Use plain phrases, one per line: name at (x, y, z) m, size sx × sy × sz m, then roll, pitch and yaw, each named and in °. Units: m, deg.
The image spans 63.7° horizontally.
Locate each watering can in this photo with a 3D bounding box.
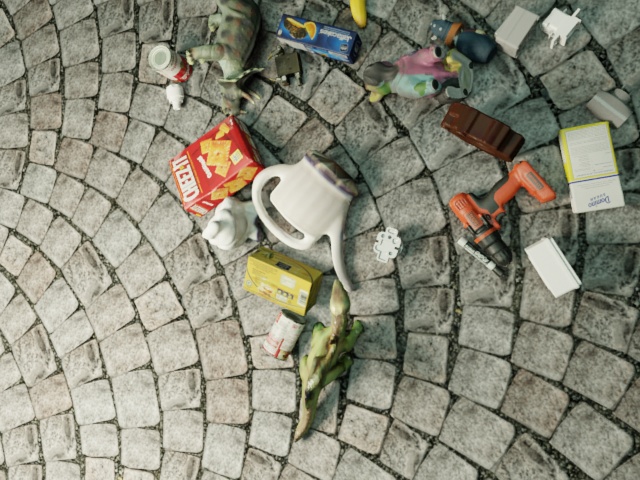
watering can at (0.004, -0.060, 1.197) m, size 0.348 × 0.105 × 0.222 m, roll 42°, pitch 102°, yaw 3°

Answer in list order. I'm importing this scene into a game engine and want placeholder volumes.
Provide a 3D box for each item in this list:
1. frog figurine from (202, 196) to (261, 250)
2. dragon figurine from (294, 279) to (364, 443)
frog figurine at (-0.225, -0.033, 1.224) m, size 0.124 × 0.161 × 0.134 m, roll 39°, pitch 129°, yaw 25°
dragon figurine at (-0.006, 0.283, 1.106) m, size 0.122 × 0.242 × 0.410 m, roll 17°, pitch 91°, yaw 12°
